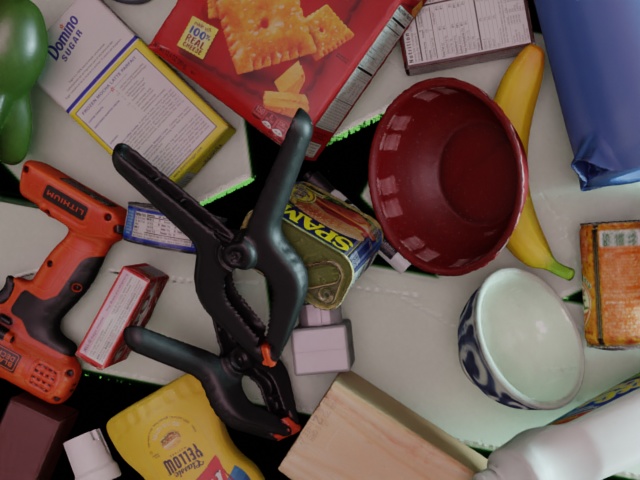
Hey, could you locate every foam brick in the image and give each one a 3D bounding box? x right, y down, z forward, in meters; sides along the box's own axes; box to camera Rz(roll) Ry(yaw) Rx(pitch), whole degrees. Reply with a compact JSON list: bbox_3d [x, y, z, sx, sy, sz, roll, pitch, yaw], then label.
[{"bbox_3d":[-0.257,0.179,0.941,0.051,0.053,0.078,24,92,5],"label":"foam brick"}]

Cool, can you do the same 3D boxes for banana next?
[{"bbox_3d":[0.170,-0.061,0.899,0.070,0.037,0.198,-8,92,28],"label":"banana"}]

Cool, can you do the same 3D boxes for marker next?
[{"bbox_3d":[0.032,-0.017,0.929,0.121,0.020,0.020,42,94,4],"label":"marker"}]

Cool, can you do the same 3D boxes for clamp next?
[{"bbox_3d":[-0.086,0.107,0.906,0.120,0.039,0.171,-33,88,-34],"label":"clamp"},{"bbox_3d":[-0.055,0.000,0.839,0.165,0.036,0.210,-15,108,21],"label":"clamp"}]

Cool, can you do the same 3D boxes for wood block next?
[{"bbox_3d":[0.078,0.203,0.890,0.206,0.091,0.090,33,94,4],"label":"wood block"}]

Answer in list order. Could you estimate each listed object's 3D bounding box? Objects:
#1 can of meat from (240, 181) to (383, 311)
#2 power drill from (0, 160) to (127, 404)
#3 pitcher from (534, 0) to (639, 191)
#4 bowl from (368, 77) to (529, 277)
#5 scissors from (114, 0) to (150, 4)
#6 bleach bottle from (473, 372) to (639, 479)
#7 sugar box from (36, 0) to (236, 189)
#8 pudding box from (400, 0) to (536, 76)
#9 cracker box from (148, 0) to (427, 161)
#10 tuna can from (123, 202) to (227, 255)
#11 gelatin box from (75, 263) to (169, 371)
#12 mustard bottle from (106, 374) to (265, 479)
[{"bbox_3d":[-0.006,0.001,0.891,0.102,0.083,0.057,30,121,10],"label":"can of meat"},{"bbox_3d":[-0.265,0.028,0.941,0.184,0.057,0.188,28,96,1],"label":"power drill"},{"bbox_3d":[0.250,-0.170,0.862,0.145,0.149,0.243,-17,85,20],"label":"pitcher"},{"bbox_3d":[0.115,-0.053,0.880,0.162,0.055,0.162,9,103,44],"label":"bowl"},{"bbox_3d":[-0.224,-0.285,0.954,0.202,0.016,0.096,33,92,5],"label":"scissors"},{"bbox_3d":[0.230,0.148,0.829,0.250,0.103,0.068,-21,85,-18],"label":"bleach bottle"},{"bbox_3d":[-0.169,-0.125,0.936,0.093,0.048,0.176,-45,83,5],"label":"sugar box"},{"bbox_3d":[0.120,-0.195,0.910,0.113,0.039,0.090,-9,89,8],"label":"pudding box"},{"bbox_3d":[-0.016,-0.199,0.886,0.164,0.072,0.214,38,101,13],"label":"cracker box"},{"bbox_3d":[-0.124,-0.010,0.911,0.086,0.086,0.034,10,92,5],"label":"tuna can"},{"bbox_3d":[-0.169,0.065,0.922,0.030,0.073,0.089,28,93,4],"label":"gelatin box"},{"bbox_3d":[-0.098,0.216,0.923,0.096,0.058,0.191,-30,88,-1],"label":"mustard bottle"}]
